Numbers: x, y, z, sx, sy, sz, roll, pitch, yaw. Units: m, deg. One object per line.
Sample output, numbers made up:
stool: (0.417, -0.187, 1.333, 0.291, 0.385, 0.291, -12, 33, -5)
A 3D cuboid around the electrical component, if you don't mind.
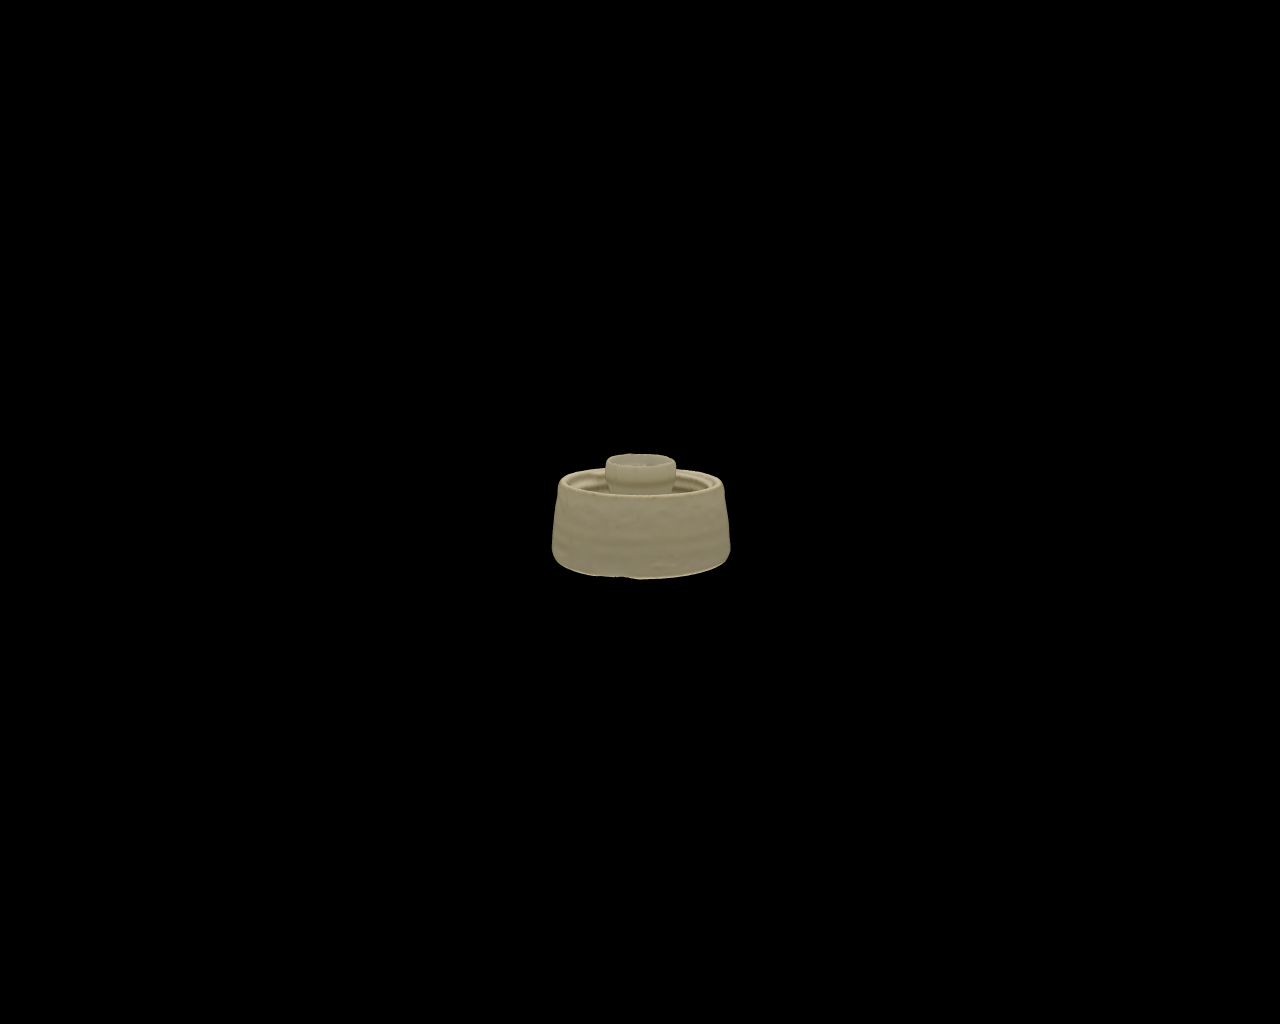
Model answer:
electrical component: (0.001, -0.003, 0.650, 0.108, 0.060, 0.108, 0, 13, 0)
